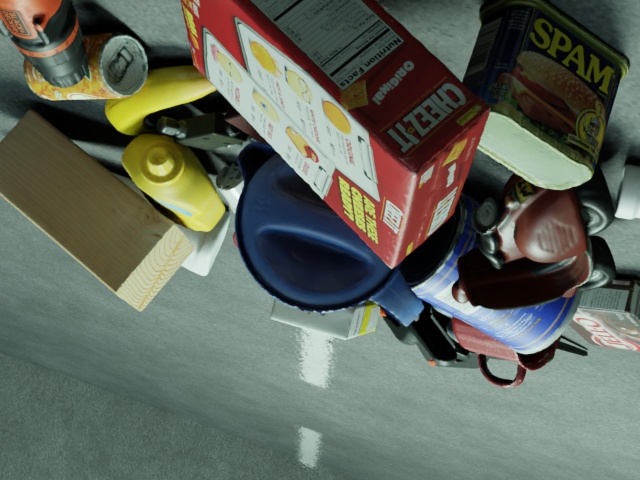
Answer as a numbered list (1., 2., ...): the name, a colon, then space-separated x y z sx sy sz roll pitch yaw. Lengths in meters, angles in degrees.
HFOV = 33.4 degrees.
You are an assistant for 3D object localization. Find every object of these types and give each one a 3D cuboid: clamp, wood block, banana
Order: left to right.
1. wood block: -0.241 -0.031 1.103 0.206 0.091 0.090 38 172 16
2. banana: -0.150 -0.126 0.954 0.069 0.037 0.198 -4 175 -26
3. clamp: 0.106 0.086 1.168 0.039 0.120 0.172 -5 169 -11
4. clamp: 0.165 0.120 1.296 0.164 0.036 0.210 26 161 -13

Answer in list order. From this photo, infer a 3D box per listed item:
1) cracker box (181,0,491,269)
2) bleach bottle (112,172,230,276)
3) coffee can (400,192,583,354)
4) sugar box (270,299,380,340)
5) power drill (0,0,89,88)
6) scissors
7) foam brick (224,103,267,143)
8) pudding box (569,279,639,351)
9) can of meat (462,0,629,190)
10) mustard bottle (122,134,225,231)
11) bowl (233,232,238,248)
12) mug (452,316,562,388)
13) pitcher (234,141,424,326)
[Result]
1. cracker box: 0.002 -0.101 0.680 0.214 0.072 0.164 45 166 14
2. bleach bottle: -0.231 -0.042 1.222 0.251 0.068 0.103 24 160 -2
3. coffee can: 0.150 0.028 0.960 0.140 0.102 0.103 28 160 -21
4. sugar box: 0.011 0.080 1.247 0.093 0.048 0.176 15 180 12
5. power drill: -0.272 -0.183 0.794 0.188 0.057 0.184 13 159 7
6. scissors: 0.213 0.111 1.176 0.201 0.096 0.016 25 118 -6
7. foam brick: -0.029 -0.110 0.840 0.051 0.053 0.078 31 158 -29
8. pudding box: 0.286 0.073 1.042 0.090 0.039 0.113 3 155 42
9. can of meat: 0.138 -0.091 0.676 0.102 0.084 0.058 29 160 -23
10. mustard bottle: -0.144 -0.059 1.031 0.096 0.058 0.191 36 173 4
11. bowl: -0.007 0.001 1.118 0.162 0.055 0.162 18 161 6
12. mug: 0.188 0.091 1.086 0.082 0.117 0.093 9 -171 43
13. pitcher: 0.003 -0.003 0.911 0.145 0.149 0.243 -3 179 -3
